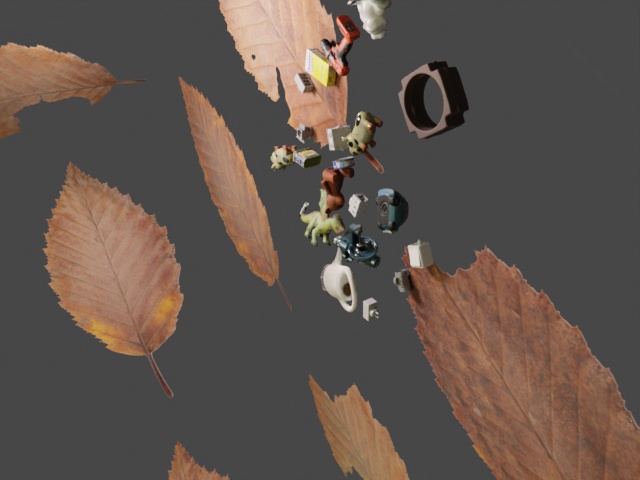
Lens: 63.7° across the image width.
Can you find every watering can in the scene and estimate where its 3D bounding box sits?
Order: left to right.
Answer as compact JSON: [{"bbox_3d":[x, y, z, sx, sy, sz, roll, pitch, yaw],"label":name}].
[{"bbox_3d":[0.087,0.147,2.288,0.224,0.105,0.346,0,103,62],"label":"watering can"}]

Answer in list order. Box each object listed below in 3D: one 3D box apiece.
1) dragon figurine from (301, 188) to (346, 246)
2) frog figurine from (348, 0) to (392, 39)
[{"bbox_3d":[0.007,-0.117,2.331,0.417,0.122,0.239,50,128,53],"label":"dragon figurine"},{"bbox_3d":[0.182,-0.741,1.672,0.157,0.125,0.137,44,153,-25],"label":"frog figurine"}]
